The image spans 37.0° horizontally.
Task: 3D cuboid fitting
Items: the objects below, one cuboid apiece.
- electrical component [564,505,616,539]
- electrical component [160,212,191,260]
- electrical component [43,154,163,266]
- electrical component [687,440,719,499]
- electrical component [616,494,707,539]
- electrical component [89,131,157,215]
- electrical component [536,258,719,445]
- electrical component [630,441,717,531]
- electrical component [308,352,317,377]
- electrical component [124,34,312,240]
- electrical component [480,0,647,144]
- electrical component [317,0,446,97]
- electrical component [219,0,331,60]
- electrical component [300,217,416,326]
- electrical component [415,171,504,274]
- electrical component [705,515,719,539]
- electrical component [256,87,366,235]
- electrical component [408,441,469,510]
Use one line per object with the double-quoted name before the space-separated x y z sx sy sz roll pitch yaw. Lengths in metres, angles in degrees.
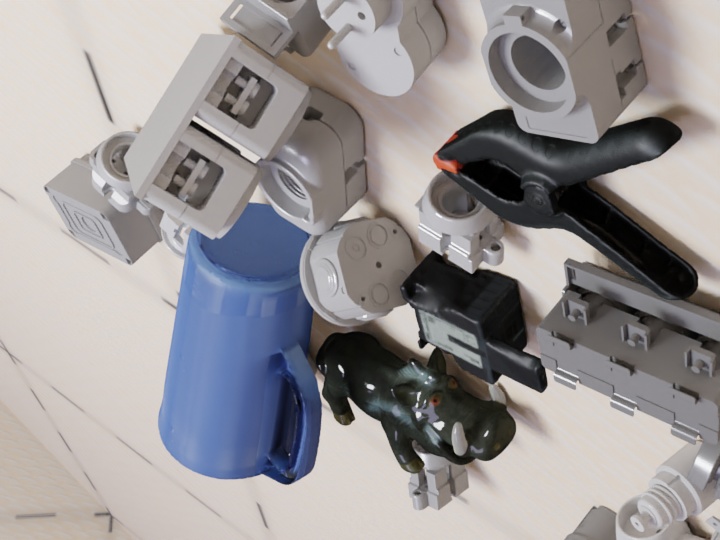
"electrical component" 0.194 0.223 0.890 0.040 0.046 0.040 34 152 20
"electrical component" -0.148 -0.042 0.974 0.078 0.058 0.057 43 151 1
"electrical component" -0.257 -0.063 1.096 0.113 0.057 0.078 23 147 36
"electrical component" 0.242 0.125 0.680 0.055 0.048 0.066 24 149 20
"electrical component" 0.241 0.216 0.815 0.079 0.044 0.077 13 140 47
"electrical component" -0.214 -0.093 0.993 0.078 0.058 0.057 43 157 2
"electrical component" 0.172 0.050 0.645 0.121 0.063 0.078 24 148 35
"electrical component" 0.214 0.148 0.722 0.040 0.078 0.040 48 158 27
"electrical component" -0.067 0.098 1.080 0.043 0.043 0.081 18 144 42
"electrical component" -0.095 -0.090 0.693 0.060 0.105 0.186 32 -177 -19
"electrical component" 0.097 -0.111 0.523 0.050 0.055 0.089 18 144 42
"electrical component" 0.002 -0.148 0.577 0.052 0.073 0.138 21 146 27
"electrical component" -0.038 -0.161 0.629 0.042 0.081 0.064 38 176 13
"electrical component" 0.000 0.000 0.800 0.080 0.080 0.051 52 148 -15
"electrical component" 0.065 -0.035 0.695 0.066 0.048 0.055 33 160 22
"electrical component" 0.265 0.201 0.745 0.066 0.055 0.048 38 154 12
"electrical component" -0.035 -0.073 0.763 0.054 0.059 0.095 32 152 23
"electrical component" 0.071 0.182 0.992 0.048 0.066 0.055 16 123 44
